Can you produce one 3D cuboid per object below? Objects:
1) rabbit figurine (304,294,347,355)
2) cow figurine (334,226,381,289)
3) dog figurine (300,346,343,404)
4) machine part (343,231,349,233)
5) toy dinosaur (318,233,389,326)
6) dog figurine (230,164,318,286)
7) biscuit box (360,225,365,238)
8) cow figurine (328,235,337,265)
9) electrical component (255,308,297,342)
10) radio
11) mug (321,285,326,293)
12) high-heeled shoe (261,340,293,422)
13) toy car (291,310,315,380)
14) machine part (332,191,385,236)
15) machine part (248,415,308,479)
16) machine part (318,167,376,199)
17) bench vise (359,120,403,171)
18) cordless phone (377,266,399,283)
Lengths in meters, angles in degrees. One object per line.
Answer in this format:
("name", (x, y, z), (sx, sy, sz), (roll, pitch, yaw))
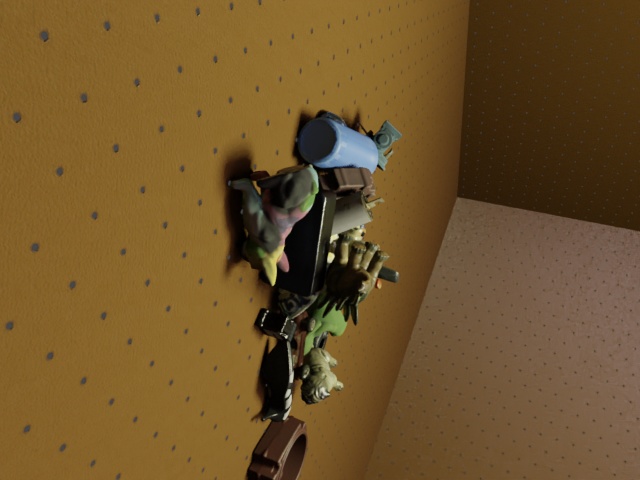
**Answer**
("rabbit figurine", (-0.019, 0.237, 1.433), (0.170, 0.121, 0.159), (-51, 158, -21))
("cow figurine", (0.095, 0.040, 1.467), (0.085, 0.127, 0.195), (17, 68, -63))
("dog figurine", (-0.017, 0.357, 1.467), (0.121, 0.172, 0.190), (-34, 160, -1))
("machine part", (0.059, -0.087, 1.434), (0.039, 0.084, 0.138), (9, 90, -45))
("toy dinosaur", (0.060, 0.088, 1.268), (0.471, 0.105, 0.198), (-120, -127, -84))
("dog figurine", (-0.079, -0.026, 1.033), (0.108, 0.192, 0.219), (-50, 132, -62))
("biscuit box", (0.076, 0.024, 1.620), (0.059, 0.063, 0.203), (76, 34, -53))
("cow figurine", (-0.004, -0.006, 1.387), (0.098, 0.068, 0.167), (-28, 130, -57))
("electrical component", (-0.098, 0.205, 1.263), (0.119, 0.075, 0.048), (71, 37, -61))
("radio", (-0.049, -0.003, 1.174), (0.073, 0.131, 0.229), (-20, 120, -67))
("mug", (0.050, 0.147, 1.514), (0.109, 0.107, 0.080), (-37, 107, -5))
("high-heeled shoe", (-0.089, 0.353, 1.361), (0.145, 0.086, 0.248), (-5, 115, -67))
("toy car", (-0.066, 0.267, 1.361), (0.053, 0.089, 0.202), (-28, 130, -62))
("machine part", (0.033, -0.051, 1.248), (0.079, 0.243, 0.079), (-20, 90, -73))
("machine part", (-0.108, 0.597, 1.461), (0.201, 0.087, 0.200), (-53, 149, -51))
("machine part", (0.045, -0.112, 1.292), (0.179, 0.179, 0.056), (37, 34, -68))
("bench vise", (0.124, -0.231, 1.494), (0.240, 0.129, 0.224), (-47, -166, 5))
("cordless phone", (0.163, 0.073, 1.708), (0.089, 0.184, 0.146), (-53, 150, -38))
